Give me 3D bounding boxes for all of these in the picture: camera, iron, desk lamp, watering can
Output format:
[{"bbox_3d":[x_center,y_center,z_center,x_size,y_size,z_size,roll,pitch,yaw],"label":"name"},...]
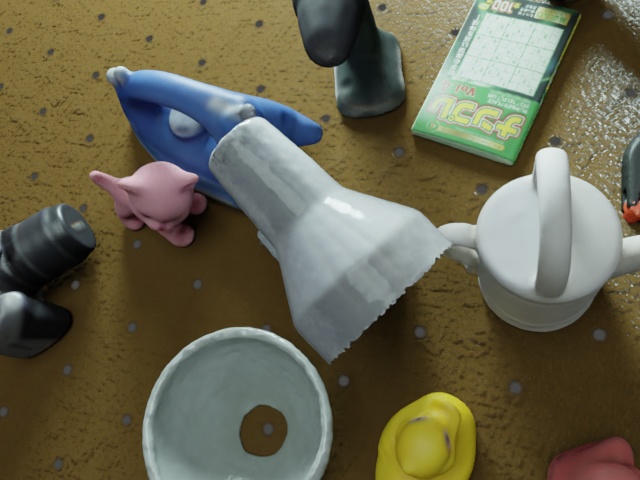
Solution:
[{"bbox_3d":[-0.311,0.030,0.601,0.137,0.101,0.143,-31,66,4],"label":"camera"},{"bbox_3d":[-0.136,-0.127,0.584,0.257,0.142,0.119,22,78,22],"label":"iron"},{"bbox_3d":[0.004,0.002,0.459,0.118,0.214,0.202,-44,66,-2],"label":"desk lamp"},{"bbox_3d":[0.174,-0.001,0.423,0.172,0.194,0.101,-18,67,9],"label":"watering can"}]

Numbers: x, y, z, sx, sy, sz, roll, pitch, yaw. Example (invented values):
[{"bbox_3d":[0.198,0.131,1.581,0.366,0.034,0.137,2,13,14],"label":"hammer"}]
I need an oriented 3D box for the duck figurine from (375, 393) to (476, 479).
[{"bbox_3d":[0.080,0.168,0.449,0.077,0.086,0.104,31,82,23],"label":"duck figurine"}]

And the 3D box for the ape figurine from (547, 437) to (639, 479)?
[{"bbox_3d":[0.205,0.178,0.407,0.076,0.092,0.078,22,78,22],"label":"ape figurine"}]

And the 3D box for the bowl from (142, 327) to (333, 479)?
[{"bbox_3d":[-0.063,0.164,0.498,0.167,0.075,0.167,-5,70,14],"label":"bowl"}]

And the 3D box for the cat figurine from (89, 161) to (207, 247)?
[{"bbox_3d":[-0.173,-0.046,0.579,0.127,0.118,0.067,15,76,20],"label":"cat figurine"}]

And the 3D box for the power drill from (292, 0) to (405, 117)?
[{"bbox_3d":[0.026,-0.207,0.530,0.075,0.209,0.229,-9,69,13],"label":"power drill"}]
